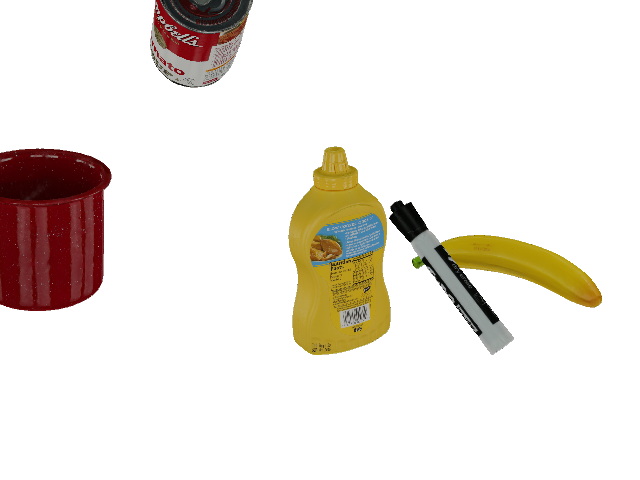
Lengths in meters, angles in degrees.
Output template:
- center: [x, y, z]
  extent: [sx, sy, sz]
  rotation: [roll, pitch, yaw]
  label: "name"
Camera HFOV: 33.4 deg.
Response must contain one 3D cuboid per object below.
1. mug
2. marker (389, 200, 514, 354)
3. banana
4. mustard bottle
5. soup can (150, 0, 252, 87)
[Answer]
- center: [-0.194, -0.004, 0.696]
  extent: [0.117, 0.081, 0.093]
  rotation: [-11, 30, -31]
  label: "mug"
- center: [0.086, 0.023, 0.716]
  extent: [0.020, 0.121, 0.020]
  rotation: [-34, -11, -8]
  label: "marker"
- center: [0.198, 0.028, 1.100]
  extent: [0.198, 0.037, 0.069]
  rotation: [11, 47, 26]
  label: "banana"
- center: [0.017, 0.007, 0.995]
  extent: [0.096, 0.192, 0.058]
  rotation: [-14, 25, -26]
  label: "mustard bottle"
- center: [-0.090, -0.164, 0.793]
  extent: [0.068, 0.068, 0.102]
  rotation: [0, -15, -13]
  label: "soup can"
